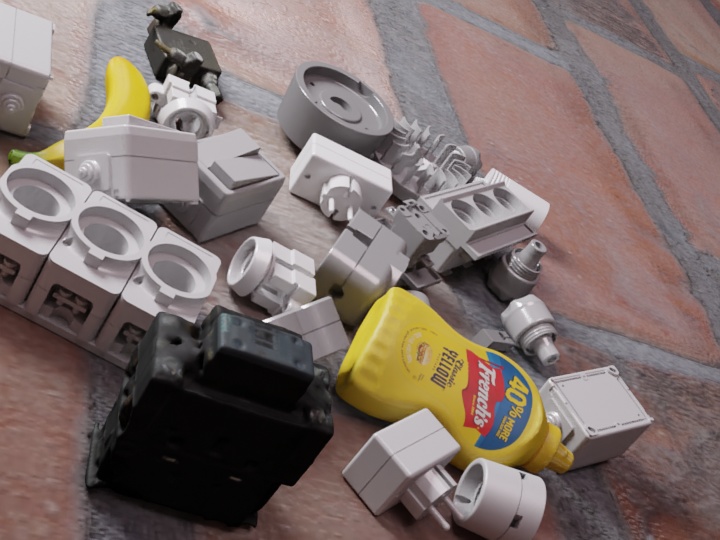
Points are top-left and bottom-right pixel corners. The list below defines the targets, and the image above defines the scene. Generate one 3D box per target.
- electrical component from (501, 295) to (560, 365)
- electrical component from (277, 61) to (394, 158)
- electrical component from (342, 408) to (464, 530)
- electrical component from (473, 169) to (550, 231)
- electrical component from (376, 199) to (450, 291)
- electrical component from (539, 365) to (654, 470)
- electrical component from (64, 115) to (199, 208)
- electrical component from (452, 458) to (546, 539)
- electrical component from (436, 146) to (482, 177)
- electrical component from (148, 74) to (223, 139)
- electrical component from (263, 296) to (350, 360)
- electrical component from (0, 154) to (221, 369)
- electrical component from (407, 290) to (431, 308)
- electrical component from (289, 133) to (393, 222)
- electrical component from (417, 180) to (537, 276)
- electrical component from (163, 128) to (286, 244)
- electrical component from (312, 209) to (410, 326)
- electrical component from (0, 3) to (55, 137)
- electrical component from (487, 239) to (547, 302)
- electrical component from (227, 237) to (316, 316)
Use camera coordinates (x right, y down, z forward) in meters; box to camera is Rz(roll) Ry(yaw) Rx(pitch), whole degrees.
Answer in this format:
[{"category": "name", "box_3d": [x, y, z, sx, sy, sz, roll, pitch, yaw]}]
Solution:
[{"category": "electrical component", "box_3d": [0.158, 0.057, 0.971, 0.043, 0.043, 0.062, 5, 44, -40]}, {"category": "electrical component", "box_3d": [-0.028, -0.143, 1.037, 0.108, 0.060, 0.108, 25, 34, -18]}, {"category": "electrical component", "box_3d": [0.041, 0.145, 0.740, 0.076, 0.047, 0.066, 48, 34, 19]}, {"category": "electrical component", "box_3d": [0.155, -0.073, 1.137, 0.081, 0.043, 0.043, 31, 32, -8]}, {"category": "electrical component", "box_3d": [0.041, -0.023, 0.945, 0.081, 0.063, 0.042, 48, 35, 18]}, {"category": "electrical component", "box_3d": [0.181, 0.126, 0.892, 0.096, 0.061, 0.061, -5, 50, -37]}, {"category": "electrical component", "box_3d": [-0.169, -0.078, 0.780, 0.096, 0.062, 0.061, -3, 92, -60]}, {"category": "electrical component", "box_3d": [0.098, 0.165, 0.763, 0.047, 0.055, 0.055, 24, 34, -12]}, {"category": "electrical component", "box_3d": [0.101, -0.116, 1.150, 0.061, 0.035, 0.035, -4, 50, -43]}, {"category": "electrical component", "box_3d": [-0.150, -0.133, 0.923, 0.066, 0.048, 0.055, 20, 28, -25]}, {"category": "electrical component", "box_3d": [-0.057, 0.071, 0.742, 0.138, 0.052, 0.073, -20, 88, -52]}, {"category": "electrical component", "box_3d": [-0.177, -0.005, 0.713, 0.150, 0.061, 0.089, 30, 32, -11]}, {"category": "electrical component", "box_3d": [0.041, 0.046, 0.878, 0.040, 0.040, 0.046, 17, 42, -29]}, {"category": "electrical component", "box_3d": [-0.017, -0.070, 0.965, 0.083, 0.047, 0.075, 24, 34, -19]}, {"category": "electrical component", "box_3d": [0.107, -0.040, 1.030, 0.078, 0.063, 0.121, 47, 33, 17]}, {"category": "electrical component", "box_3d": [-0.114, -0.069, 0.858, 0.062, 0.061, 0.096, 45, 33, 13]}, {"category": "electrical component", "box_3d": [0.000, 0.000, 0.884, 0.059, 0.053, 0.095, 35, 32, -2]}, {"category": "electrical component", "box_3d": [-0.271, -0.150, 0.813, 0.061, 0.061, 0.096, 17, 37, -28]}, {"category": "electrical component", "box_3d": [0.153, -0.002, 1.024, 0.043, 0.062, 0.043, 25, 34, -18]}, {"category": "electrical component", "box_3d": [-0.068, 0.005, 0.822, 0.055, 0.048, 0.066, 29, 31, -26]}]
